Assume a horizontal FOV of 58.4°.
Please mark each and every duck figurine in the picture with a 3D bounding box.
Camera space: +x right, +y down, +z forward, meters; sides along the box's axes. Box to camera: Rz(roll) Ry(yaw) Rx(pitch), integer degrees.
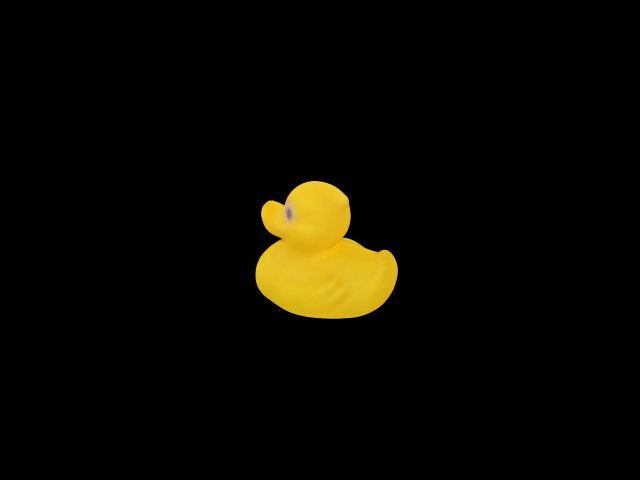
[{"bbox_3d":[0.004,0.001,0.400,0.104,0.086,0.077,11,36,16],"label":"duck figurine"}]
